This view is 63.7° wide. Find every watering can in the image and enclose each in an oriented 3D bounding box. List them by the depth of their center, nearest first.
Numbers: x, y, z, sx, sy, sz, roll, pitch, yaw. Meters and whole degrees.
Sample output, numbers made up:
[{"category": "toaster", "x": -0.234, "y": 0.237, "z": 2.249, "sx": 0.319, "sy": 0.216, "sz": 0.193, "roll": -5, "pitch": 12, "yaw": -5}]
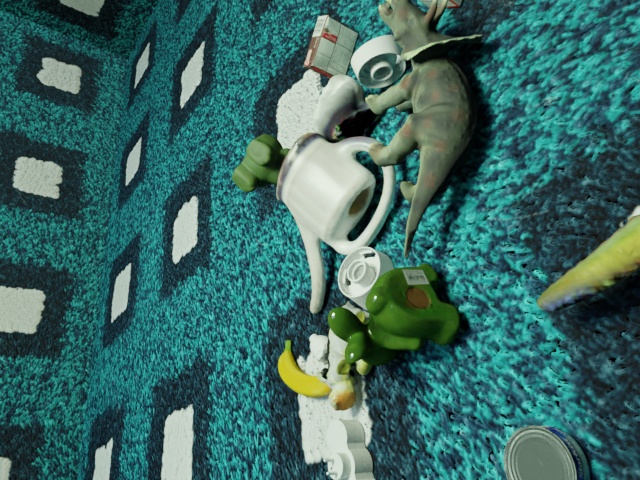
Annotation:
[{"category": "watering can", "x": 0.003, "y": -0.048, "z": 0.948, "sx": 0.227, "sy": 0.104, "sz": 0.342, "roll": 42, "pitch": 117, "yaw": 25}]

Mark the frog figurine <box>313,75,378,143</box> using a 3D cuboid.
[{"category": "frog figurine", "x": 0.030, "y": -0.262, "z": 1.005, "sx": 0.162, "sy": 0.123, "sz": 0.134, "roll": 57, "pitch": 151, "yaw": 36}]

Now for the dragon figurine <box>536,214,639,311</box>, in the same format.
[{"category": "dragon figurine", "x": 0.380, "y": -0.082, "z": 0.483, "sx": 0.405, "sy": 0.121, "sz": 0.248, "roll": -26, "pitch": 40, "yaw": 46}]
